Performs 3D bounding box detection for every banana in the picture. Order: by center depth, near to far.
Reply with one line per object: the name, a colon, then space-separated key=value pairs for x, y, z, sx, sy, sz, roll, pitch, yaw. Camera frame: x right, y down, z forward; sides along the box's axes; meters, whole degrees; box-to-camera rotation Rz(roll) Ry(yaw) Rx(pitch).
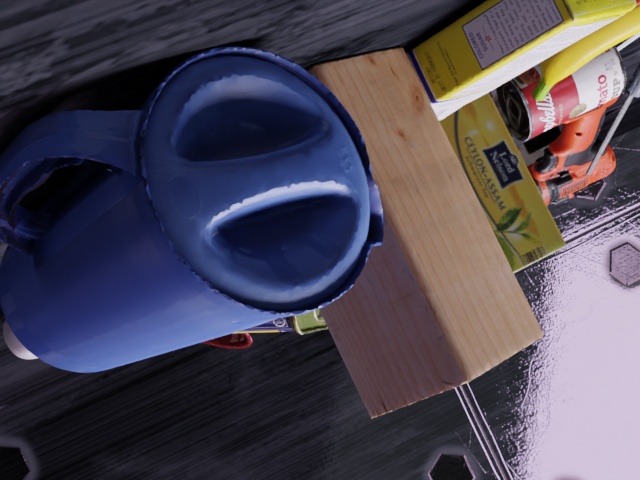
banana: x=0.258 y=-0.182 z=0.874 sx=0.198 sy=0.037 sz=0.069 roll=-27 pitch=164 yaw=4

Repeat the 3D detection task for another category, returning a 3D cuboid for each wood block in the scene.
wood block: x=0.042 y=-0.006 z=0.676 sx=0.090 sy=0.206 sz=0.091 roll=-21 pitch=174 yaw=-45

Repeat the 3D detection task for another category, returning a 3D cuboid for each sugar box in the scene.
sugar box: x=0.110 y=-0.126 z=0.704 sx=0.177 sy=0.048 sz=0.093 roll=-25 pitch=178 yaw=43

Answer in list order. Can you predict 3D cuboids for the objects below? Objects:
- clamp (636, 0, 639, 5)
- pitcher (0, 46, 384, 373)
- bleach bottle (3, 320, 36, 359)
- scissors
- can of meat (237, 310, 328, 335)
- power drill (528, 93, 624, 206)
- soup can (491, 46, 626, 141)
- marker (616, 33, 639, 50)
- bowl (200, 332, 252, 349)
clamp: x=0.305 y=-0.214 z=0.779 sx=0.171 sy=0.039 sz=0.120 roll=-24 pitch=174 yaw=-20
pitcher: x=-0.097 y=-0.002 z=0.585 sx=0.144 sy=0.149 sz=0.243 roll=-41 pitch=-170 yaw=-38
bleach bottle: x=-0.225 y=0.063 z=0.961 sx=0.102 sy=0.068 sz=0.251 roll=-24 pitch=178 yaw=-28
scissors: x=0.302 y=-0.157 z=0.988 sx=0.096 sy=0.016 sz=0.202 roll=-43 pitch=158 yaw=-47
can of meat: x=-0.043 y=0.054 z=0.938 sx=0.084 sy=0.057 sz=0.102 roll=-4 pitch=178 yaw=19
power drill: x=0.265 y=-0.107 z=1.223 sx=0.184 sy=0.057 sz=0.188 roll=-25 pitch=149 yaw=-12
soup can: x=0.215 y=-0.140 z=0.964 sx=0.102 sy=0.068 sz=0.068 roll=-25 pitch=176 yaw=-10
marker: x=0.294 y=-0.196 z=1.060 sx=0.020 sy=0.020 sz=0.121 roll=-24 pitch=176 yaw=-16
bowl: x=-0.133 y=0.049 z=1.030 sx=0.162 sy=0.162 sz=0.055 roll=-36 pitch=-147 yaw=67
